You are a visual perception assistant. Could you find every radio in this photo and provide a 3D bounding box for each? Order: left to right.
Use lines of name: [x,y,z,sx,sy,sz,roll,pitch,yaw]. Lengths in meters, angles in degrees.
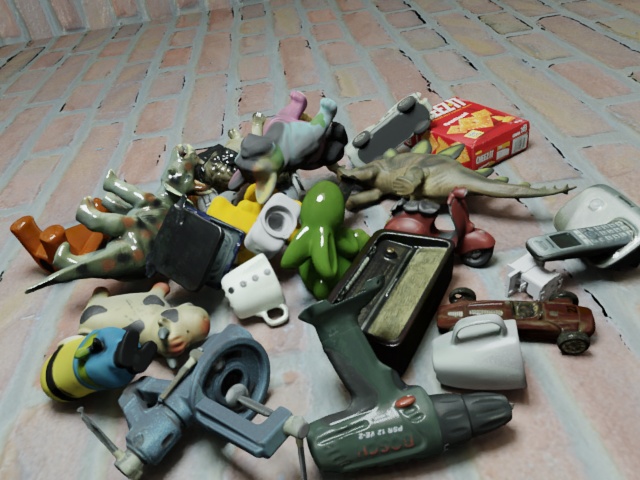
radio: [0.098,0.079,0.773,0.131,0.073,0.229,13,41,27]

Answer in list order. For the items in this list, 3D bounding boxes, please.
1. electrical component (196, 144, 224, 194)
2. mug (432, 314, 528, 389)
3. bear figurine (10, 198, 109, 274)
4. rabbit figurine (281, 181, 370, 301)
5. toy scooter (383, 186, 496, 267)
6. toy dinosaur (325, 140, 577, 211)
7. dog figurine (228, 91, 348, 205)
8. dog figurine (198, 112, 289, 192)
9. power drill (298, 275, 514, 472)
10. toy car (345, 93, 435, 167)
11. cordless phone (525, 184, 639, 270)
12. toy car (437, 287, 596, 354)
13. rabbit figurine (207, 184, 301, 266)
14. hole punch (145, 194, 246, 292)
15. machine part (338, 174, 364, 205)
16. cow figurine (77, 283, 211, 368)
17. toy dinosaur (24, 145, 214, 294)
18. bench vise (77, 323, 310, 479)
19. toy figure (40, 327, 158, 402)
electrical component: [-0.219,-0.158,1.179,0.134,0.058,0.115,-33,44,-29]
mug: [0.190,0.137,0.655,0.107,0.109,0.081,-13,40,18]
bear figurine: [-0.435,-0.026,0.992,0.120,0.131,0.196,17,50,27]
rabbit figurine: [-0.002,-0.002,0.822,0.121,0.170,0.159,8,39,21]
toy scooter: [0.183,-0.028,0.848,0.184,0.135,0.075,8,41,24]
toy dinosaur: [0.199,-0.110,0.979,0.472,0.104,0.198,20,45,35]
dog figurine: [-0.059,-0.145,0.947,0.109,0.191,0.219,29,73,29]
dog figurine: [-0.136,-0.131,1.046,0.121,0.172,0.190,-35,26,40]
power drill: [0.079,0.148,0.616,0.232,0.207,0.086,-21,-6,-2]
toy car: [0.145,-0.222,1.112,0.202,0.073,0.056,-37,21,8]
cordless phone: [0.378,-0.012,0.804,0.184,0.088,0.147,-7,36,-9]
toy car: [0.261,0.103,0.725,0.202,0.053,0.089,3,41,14]
rabbit figurine: [-0.108,-0.044,0.948,0.163,0.121,0.173,5,37,11]
hole punch: [-0.190,0.013,0.836,0.116,0.142,0.092,27,8,21]
machine part: [0.024,-0.054,0.950,0.139,0.039,0.084,-58,40,3]
cow figurine: [-0.256,0.124,0.784,0.195,0.085,0.127,-2,31,6]
toy dinosaur: [-0.304,-0.009,0.904,0.192,0.131,0.405,23,41,-10]
bench vise: [-0.121,0.196,0.621,0.241,0.128,0.223,10,33,40]
toy figure: [-0.296,0.161,0.703,0.180,0.082,0.089,-15,21,35]
